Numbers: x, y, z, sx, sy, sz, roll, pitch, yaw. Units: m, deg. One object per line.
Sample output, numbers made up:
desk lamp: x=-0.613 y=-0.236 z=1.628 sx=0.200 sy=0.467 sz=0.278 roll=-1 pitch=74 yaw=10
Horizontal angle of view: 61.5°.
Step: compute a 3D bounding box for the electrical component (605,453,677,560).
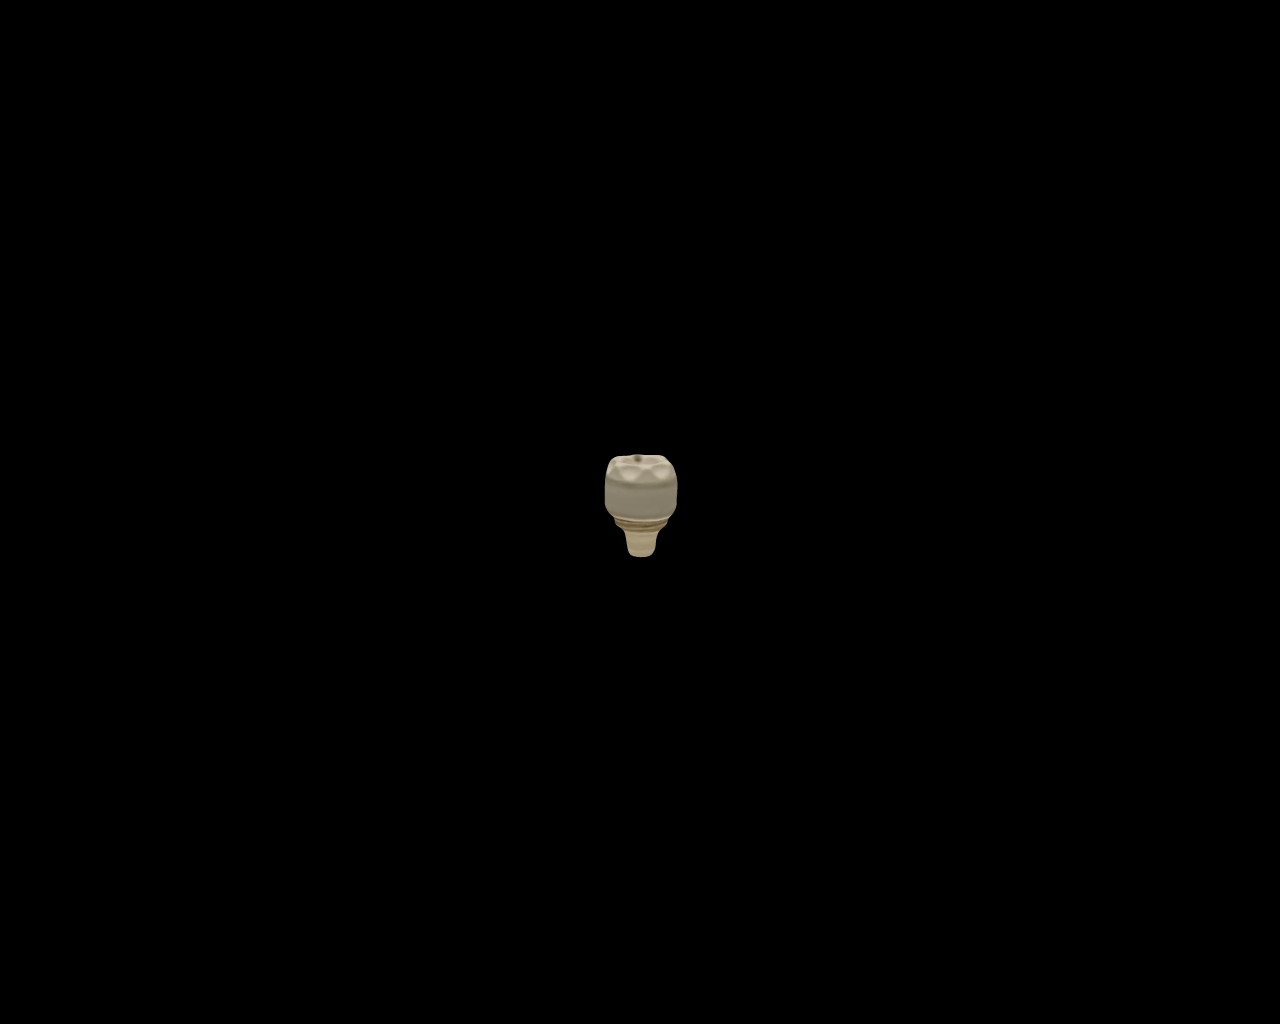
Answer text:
electrical component: x=0.001 y=-0.003 z=0.650 sx=0.043 sy=0.062 sz=0.043 roll=0 pitch=16 yaw=0
